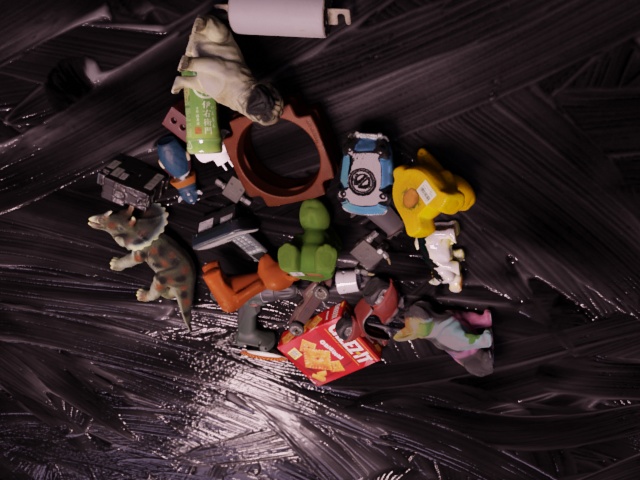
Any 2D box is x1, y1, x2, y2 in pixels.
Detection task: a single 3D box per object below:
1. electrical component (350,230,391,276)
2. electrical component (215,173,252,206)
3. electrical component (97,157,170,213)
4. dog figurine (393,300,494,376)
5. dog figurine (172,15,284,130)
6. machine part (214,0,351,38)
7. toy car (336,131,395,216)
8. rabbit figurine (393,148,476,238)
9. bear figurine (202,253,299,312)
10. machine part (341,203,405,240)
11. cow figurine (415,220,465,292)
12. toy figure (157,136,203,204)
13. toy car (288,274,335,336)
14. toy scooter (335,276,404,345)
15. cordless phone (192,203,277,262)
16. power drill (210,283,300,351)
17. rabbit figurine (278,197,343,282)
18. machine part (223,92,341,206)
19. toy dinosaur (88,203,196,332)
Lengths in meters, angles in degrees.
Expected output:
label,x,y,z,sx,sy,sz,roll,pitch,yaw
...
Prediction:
label,x,y,z,sx,sy,sz,roll,pitch,yaw
electrical component,0.111,0.033,1.186,0.078,0.045,0.102,43,124,-16
electrical component,-0.184,-0.116,1.185,0.094,0.021,0.063,33,126,-6
electrical component,-0.417,-0.126,1.190,0.134,0.115,0.058,24,122,0
dog figurine,0.284,0.221,1.231,0.219,0.108,0.191,0,126,21
dog figurine,-0.146,-0.301,0.953,0.190,0.172,0.121,18,169,-18
machine part,-0.067,-0.392,0.927,0.243,0.079,0.079,8,125,12
toy car,0.094,-0.133,1.041,0.109,0.103,0.161,5,110,16
rabbit figurine,0.218,-0.089,1.018,0.162,0.173,0.121,55,134,33
bear figurine,-0.152,0.079,1.217,0.196,0.120,0.131,-28,105,-4
machine part,0.116,-0.059,1.128,0.139,0.039,0.084,37,117,-8
cow figurine,0.253,0.040,1.135,0.098,0.068,0.167,-1,120,24
toy figure,-0.304,-0.150,1.177,0.064,0.058,0.154,0,128,24
toy car,-0.022,0.143,1.273,0.053,0.089,0.202,31,126,-1
toy scooter,0.133,0.177,1.243,0.135,0.075,0.184,35,100,-23
cordless phone,-0.190,0.014,1.250,0.147,0.089,0.184,-20,135,26
power drill,-0.156,0.181,1.346,0.232,0.086,0.207,6,129,14
rabbit figurine,-0.002,-0.003,1.143,0.121,0.170,0.159,-2,164,20
machine part,-0.073,-0.178,1.071,0.201,0.087,0.201,-11,118,22
toy dinosaur,-0.380,0.055,1.309,0.192,0.131,0.404,-24,120,29
